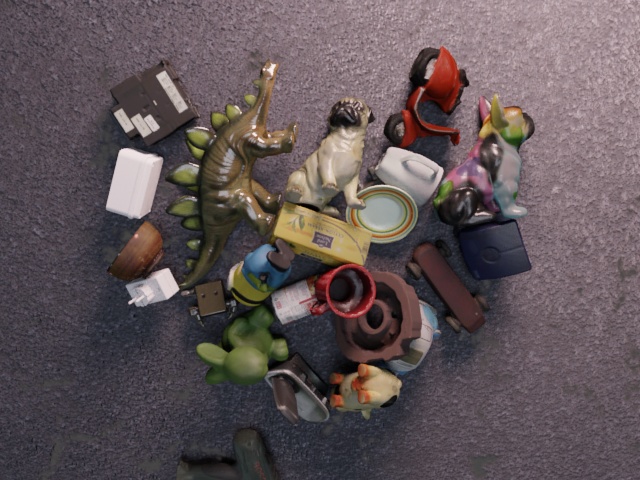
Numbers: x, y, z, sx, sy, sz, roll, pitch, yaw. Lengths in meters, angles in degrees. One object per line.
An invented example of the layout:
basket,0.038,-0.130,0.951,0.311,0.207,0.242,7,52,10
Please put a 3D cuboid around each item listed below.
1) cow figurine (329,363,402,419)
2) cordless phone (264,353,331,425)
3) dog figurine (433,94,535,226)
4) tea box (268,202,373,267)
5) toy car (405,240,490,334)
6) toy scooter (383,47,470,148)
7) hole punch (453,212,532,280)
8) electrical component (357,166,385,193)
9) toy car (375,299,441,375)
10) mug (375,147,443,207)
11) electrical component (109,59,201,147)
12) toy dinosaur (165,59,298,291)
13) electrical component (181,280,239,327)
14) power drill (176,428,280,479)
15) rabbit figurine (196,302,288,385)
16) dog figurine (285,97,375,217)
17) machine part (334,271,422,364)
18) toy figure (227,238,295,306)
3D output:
cow figurine,0.084,0.292,1.036,0.127,0.195,0.085,15,62,-24
cordless phone,-0.037,0.310,1.018,0.089,0.184,0.146,-39,104,2
dog figurine,0.289,-0.145,0.962,0.192,0.108,0.219,-8,101,1
tea box,-0.002,-0.003,0.973,0.170,0.098,0.068,18,76,-7
toy car,0.249,0.092,1.046,0.089,0.053,0.202,-39,100,-4
toy scooter,0.205,-0.236,0.946,0.135,0.075,0.183,22,106,-9
hole punch,0.327,0.014,1.014,0.116,0.092,0.142,-23,109,6
electrical component,0.099,-0.087,1.004,0.063,0.021,0.094,-29,105,4
toy car,0.165,0.196,1.043,0.109,0.103,0.161,24,100,-9
mug,0.157,-0.121,0.959,0.107,0.109,0.081,27,75,-3
electrical component,-0.291,-0.228,0.924,0.134,0.058,0.114,-28,103,4
toy dinosaur,-0.166,-0.088,0.951,0.199,0.105,0.470,18,108,0
electrical component,-0.208,0.121,1.031,0.102,0.045,0.078,-19,77,-1
power drill,-0.187,0.515,1.116,0.207,0.086,0.231,-7,104,2
rabbit figurine,-0.144,0.204,0.989,0.159,0.170,0.121,-13,105,-1
dog figurine,0.012,-0.149,0.961,0.172,0.121,0.190,-5,68,32
machine part,0.105,0.144,0.999,0.056,0.180,0.179,15,109,-53
toy figure,-0.106,0.064,0.962,0.180,0.082,0.089,-32,86,48
